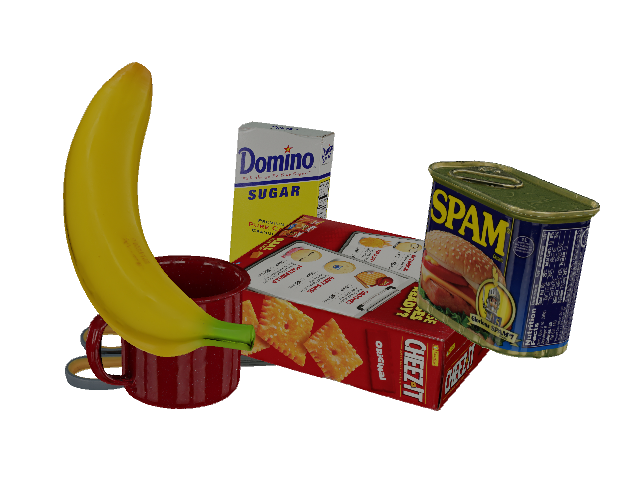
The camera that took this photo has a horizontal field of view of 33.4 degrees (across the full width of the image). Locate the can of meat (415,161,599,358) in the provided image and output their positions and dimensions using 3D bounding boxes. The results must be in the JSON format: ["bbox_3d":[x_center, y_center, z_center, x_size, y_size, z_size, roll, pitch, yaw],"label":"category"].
[{"bbox_3d":[0.099,0.009,0.592,0.057,0.084,0.102,-4,20,-29],"label":"can of meat"}]

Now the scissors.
[{"bbox_3d":[-0.127,0.096,0.952,0.201,0.016,0.096,-7,32,-18],"label":"scissors"}]

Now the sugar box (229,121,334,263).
[{"bbox_3d":[-0.042,-0.027,1.085,0.093,0.176,0.048,9,16,18],"label":"sugar box"}]

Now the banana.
[{"bbox_3d":[-0.095,-0.013,0.538,0.069,0.198,0.037,-13,-35,-18],"label":"banana"}]

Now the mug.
[{"bbox_3d":[-0.104,0.065,0.723,0.117,0.081,0.093,-13,23,-40],"label":"mug"}]

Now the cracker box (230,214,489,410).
[{"bbox_3d":[0.035,0.054,0.894,0.214,0.072,0.163,13,27,26],"label":"cracker box"}]
